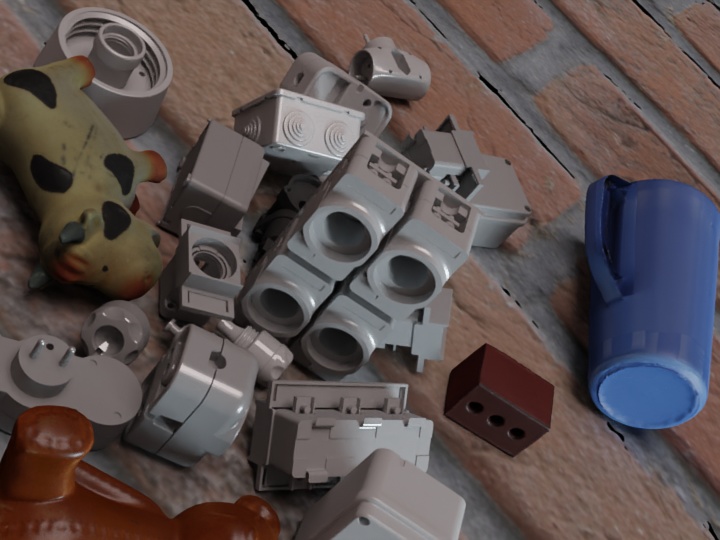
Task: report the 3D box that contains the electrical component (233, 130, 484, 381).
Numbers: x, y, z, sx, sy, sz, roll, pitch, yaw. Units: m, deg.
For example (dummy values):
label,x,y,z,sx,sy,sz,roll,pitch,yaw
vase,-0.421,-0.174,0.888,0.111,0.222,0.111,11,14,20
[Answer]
label,x,y,z,sx,sy,sz,roll,pitch,yaw
electrical component,-0.009,0.000,0.806,0.105,0.186,0.060,34,41,-11

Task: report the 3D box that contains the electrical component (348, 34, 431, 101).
label,x,y,z,sx,sy,sz,roll,pitch,yaw
electrical component,0.025,-0.217,1.128,0.077,0.043,0.079,2,54,-37

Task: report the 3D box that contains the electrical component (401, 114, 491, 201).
label,x,y,z,sx,sy,sz,roll,pitch,yaw
electrical component,0.052,-0.071,0.965,0.063,0.121,0.078,2,55,-34

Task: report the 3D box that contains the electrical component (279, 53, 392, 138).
label,x,y,z,sx,sy,sz,roll,pitch,yaw
electrical component,-0.025,-0.160,1.014,0.095,0.053,0.059,26,13,-37

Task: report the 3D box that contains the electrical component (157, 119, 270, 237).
label,x,y,z,sx,sy,sz,roll,pitch,yaw
electrical component,-0.116,-0.071,0.878,0.061,0.061,0.096,28,43,-17

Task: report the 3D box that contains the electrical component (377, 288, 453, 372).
label,x,y,z,sx,sy,sz,roll,pitch,yaw
electrical component,0.042,0.042,0.898,0.064,0.081,0.042,7,45,3

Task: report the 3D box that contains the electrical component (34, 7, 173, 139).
label,x,y,z,sx,sy,sz,roll,pitch,yaw
electrical component,-0.207,-0.169,0.889,0.108,0.060,0.108,22,45,-23

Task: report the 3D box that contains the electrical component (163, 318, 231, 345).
label,x,y,z,sx,sy,sz,roll,pitch,yaw
electrical component,-0.110,0.065,0.782,0.078,0.040,0.040,41,41,-1

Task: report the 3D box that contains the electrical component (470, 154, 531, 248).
label,x,y,z,sx,sy,sz,roll,pitch,yaw
electrical component,0.103,-0.072,1.055,0.113,0.057,0.078,6,53,-35

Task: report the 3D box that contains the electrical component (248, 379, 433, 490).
label,x,y,z,sx,sy,sz,roll,pitch,yaw
electrical component,-0.011,0.123,0.784,0.121,0.063,0.078,6,93,-35

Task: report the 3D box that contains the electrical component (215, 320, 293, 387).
label,x,y,z,sx,sy,sz,roll,pitch,yaw
electrical component,-0.083,0.059,0.814,0.061,0.035,0.035,39,41,-1

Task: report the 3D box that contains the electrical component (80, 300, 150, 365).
label,x,y,z,sx,sy,sz,roll,pitch,yaw
electrical component,-0.168,0.042,0.752,0.043,0.043,0.062,39,10,-5

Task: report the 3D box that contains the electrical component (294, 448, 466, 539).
label,x,y,z,sx,sy,sz,roll,pitch,yaw
electrical component,0.008,0.183,0.720,0.078,0.113,0.057,35,38,-9

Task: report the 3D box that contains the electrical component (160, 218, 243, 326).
label,x,y,z,sx,sy,sz,roll,pitch,yaw
electrical component,-0.121,0.007,0.806,0.042,0.063,0.081,16,47,-27

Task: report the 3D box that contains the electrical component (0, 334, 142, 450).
label,x,y,z,sx,sy,sz,roll,pitch,yaw
electrical component,-0.204,0.066,0.681,0.138,0.073,0.052,19,46,-25

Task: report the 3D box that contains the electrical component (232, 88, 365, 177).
label,x,y,z,sx,sy,sz,roll,pitch,yaw
electrical component,-0.056,-0.115,0.936,0.100,0.100,0.048,11,78,-32

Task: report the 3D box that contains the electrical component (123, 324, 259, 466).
label,x,y,z,sx,sy,sz,roll,pitch,yaw
electrical component,-0.110,0.087,0.721,0.059,0.095,0.053,28,43,-17
